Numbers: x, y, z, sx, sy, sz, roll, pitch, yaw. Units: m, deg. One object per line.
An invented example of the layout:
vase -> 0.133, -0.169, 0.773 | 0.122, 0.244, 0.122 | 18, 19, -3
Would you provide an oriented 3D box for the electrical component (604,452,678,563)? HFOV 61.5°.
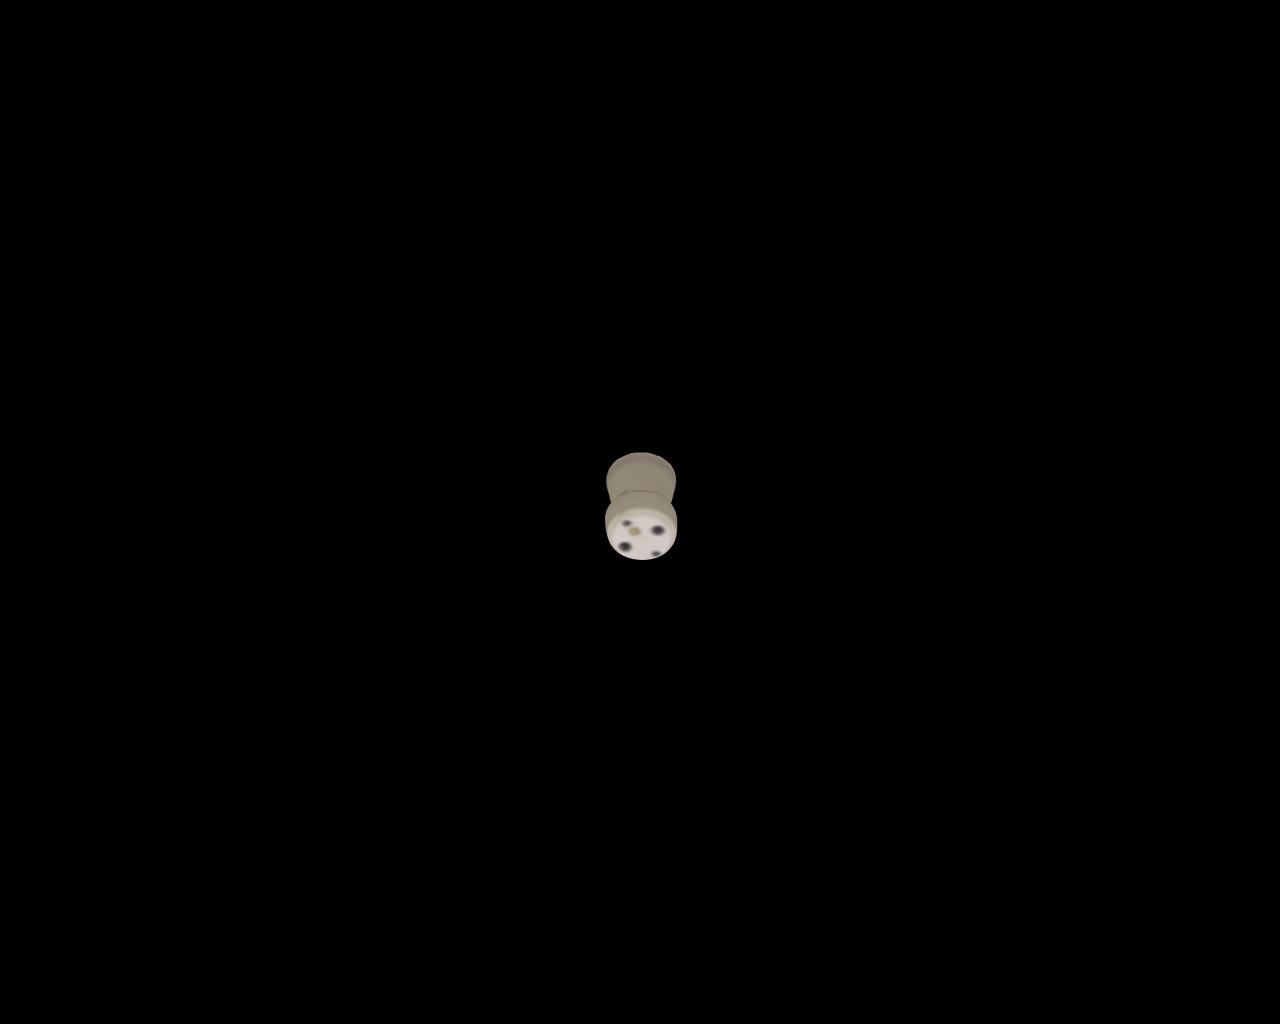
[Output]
electrical component -> 0.001, -0.003, 0.650 | 0.045, 0.044, 0.055 | 0, 42, 0
